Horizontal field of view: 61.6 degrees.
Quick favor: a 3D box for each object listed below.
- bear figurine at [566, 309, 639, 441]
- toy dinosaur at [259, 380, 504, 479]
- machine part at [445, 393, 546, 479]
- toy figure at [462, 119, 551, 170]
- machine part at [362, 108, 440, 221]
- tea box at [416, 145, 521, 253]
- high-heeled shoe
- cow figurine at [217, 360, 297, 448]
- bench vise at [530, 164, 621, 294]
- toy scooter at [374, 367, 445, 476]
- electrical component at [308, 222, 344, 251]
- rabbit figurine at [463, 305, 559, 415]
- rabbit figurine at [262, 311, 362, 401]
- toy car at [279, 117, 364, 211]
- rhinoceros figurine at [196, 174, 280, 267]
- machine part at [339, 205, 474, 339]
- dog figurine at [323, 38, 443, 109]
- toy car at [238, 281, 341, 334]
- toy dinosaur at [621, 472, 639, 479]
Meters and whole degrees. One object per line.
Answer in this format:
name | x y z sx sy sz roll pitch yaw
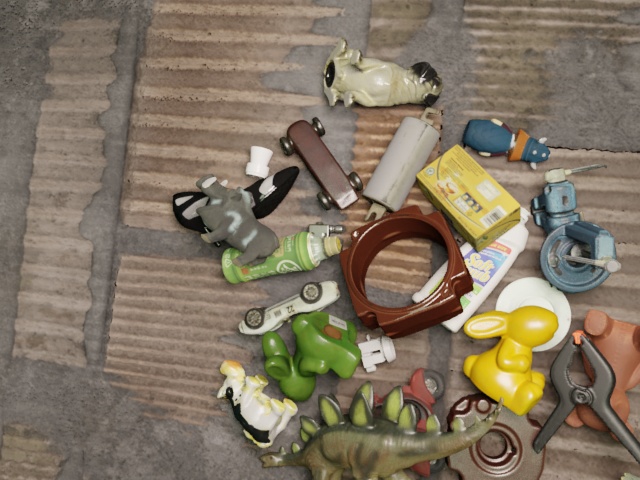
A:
bear figurine | 0.477 0.226 0.886 0.120 0.131 0.195 17 82 29
toy dinosaur | 0.084 0.343 0.893 0.472 0.105 0.198 -15 84 30
machine part | 0.302 0.356 0.933 0.179 0.056 0.179 -1 86 8
toy figure | 0.341 -0.179 0.979 0.155 0.064 0.058 18 50 5
machine part | 0.149 -0.138 0.994 0.079 0.079 0.243 28 89 10
tea box | 0.260 -0.075 0.949 0.098 0.068 0.170 -35 59 3
high-heeled shoe | -0.167 -0.096 1.035 0.249 0.086 0.145 -40 77 5
cow figurine | -0.132 0.297 0.989 0.168 0.068 0.098 32 92 29
bench vise | 0.419 -0.007 0.869 0.129 0.240 0.223 1 100 5
toy scooter | 0.152 0.318 0.950 0.135 0.075 0.183 -1 81 9
electrical component | -0.002 -0.003 1.030 0.094 0.021 0.063 1 85 9
rabbit figurine | 0.331 0.181 0.916 0.163 0.122 0.173 36 112 32
rabbit figurine | -0.026 0.220 0.955 0.159 0.121 0.170 21 114 -22
toy car | 0.003 -0.143 1.028 0.089 0.053 0.202 -33 77 -6
rhinoceros figurine | -0.154 -0.036 0.948 0.190 0.073 0.112 45 102 14
machine part | 0.146 0.052 0.928 0.201 0.087 0.201 -24 55 13
dog figurine | 0.117 -0.302 1.021 0.190 0.172 0.121 0 123 -25
toy car | -0.058 0.128 0.999 0.202 0.073 0.056 -25 81 5
toy dinosaur | 0.466 0.483 0.864 0.405 0.131 0.192 0 127 -4
